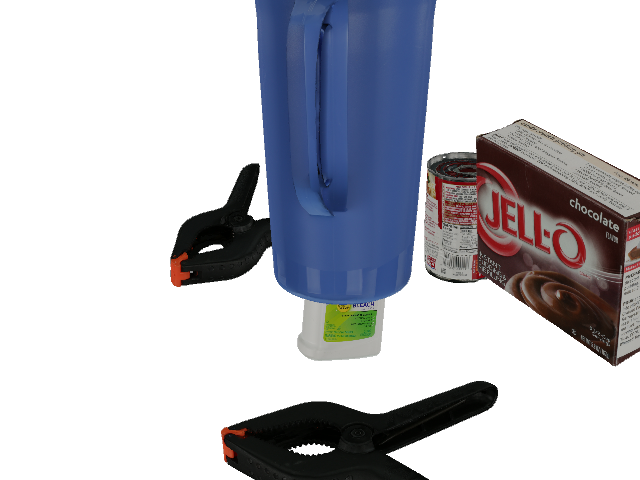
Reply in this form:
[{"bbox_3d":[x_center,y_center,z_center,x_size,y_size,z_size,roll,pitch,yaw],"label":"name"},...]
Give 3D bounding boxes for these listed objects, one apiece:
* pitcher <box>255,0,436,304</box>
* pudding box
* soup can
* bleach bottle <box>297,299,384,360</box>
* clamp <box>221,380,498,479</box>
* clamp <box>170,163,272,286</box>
[{"bbox_3d":[0.014,-0.077,0.789,0.149,0.243,0.145,-11,22,-28],"label":"pitcher"},{"bbox_3d":[0.129,-0.002,0.561,0.039,0.090,0.114,-25,38,-25],"label":"pudding box"},{"bbox_3d":[0.128,-0.021,0.961,0.068,0.102,0.068,-1,24,0],"label":"soup can"},{"bbox_3d":[0.029,0.012,1.254,0.102,0.251,0.068,-2,16,-17],"label":"bleach bottle"},{"bbox_3d":[0.034,0.149,0.780,0.210,0.036,0.164,5,29,14],"label":"clamp"},{"bbox_3d":[-0.079,-0.015,0.991,0.171,0.039,0.120,-25,43,-33],"label":"clamp"}]
